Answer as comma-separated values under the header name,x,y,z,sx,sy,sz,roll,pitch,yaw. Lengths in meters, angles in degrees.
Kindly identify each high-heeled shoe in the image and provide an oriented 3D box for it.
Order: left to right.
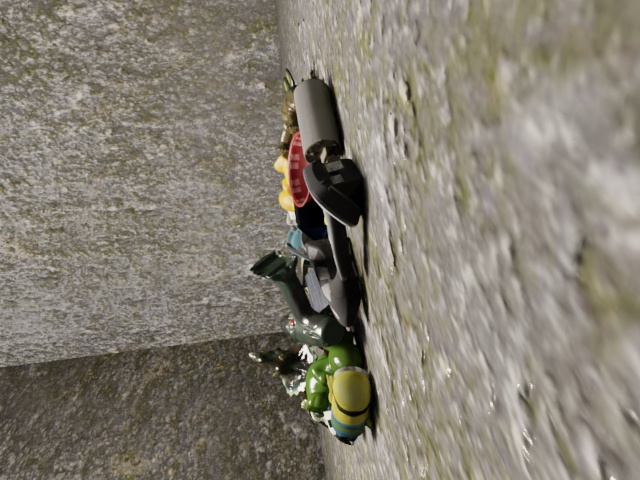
name,x,y,z,sx,sy,sz,roll,pitch,yaw
high-heeled shoe,0.027,0.074,1.052,0.249,0.086,0.145,-144,46,-79

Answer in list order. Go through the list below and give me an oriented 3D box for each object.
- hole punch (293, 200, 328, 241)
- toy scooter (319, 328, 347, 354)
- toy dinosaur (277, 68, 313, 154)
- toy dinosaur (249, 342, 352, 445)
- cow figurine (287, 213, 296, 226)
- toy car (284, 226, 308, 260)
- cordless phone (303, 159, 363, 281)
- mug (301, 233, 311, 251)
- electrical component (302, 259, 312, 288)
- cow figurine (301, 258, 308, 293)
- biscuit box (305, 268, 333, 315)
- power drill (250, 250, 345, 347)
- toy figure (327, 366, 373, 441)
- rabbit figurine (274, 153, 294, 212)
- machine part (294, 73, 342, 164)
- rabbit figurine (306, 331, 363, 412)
name,x,y,z,sx,sy,sz,roll,pitch,yaw
hole punch,0.004,-0.064,1.227,0.115,0.092,0.142,42,-149,-57
toy scooter,0.034,0.258,1.271,0.184,0.075,0.135,-162,65,-79
toy dinosaur,-0.056,-0.329,1.412,0.471,0.105,0.198,147,124,-74
toy dinosaur,0.002,0.386,1.328,0.404,0.131,0.192,52,175,-11
cow figurine,-0.038,-0.116,1.582,0.068,0.098,0.167,78,-156,-82
toy car,-0.023,-0.015,1.447,0.103,0.109,0.162,-61,-2,23
cordless phone,0.029,-0.036,0.919,0.147,0.089,0.184,-107,8,-63
mug,-0.003,-0.004,1.333,0.107,0.081,0.109,80,-169,-71
electrical component,-0.013,0.079,1.535,0.048,0.075,0.119,-83,1,-71
cow figurine,-0.024,0.067,1.608,0.127,0.086,0.194,-72,-22,-88
biscuit box,0.016,0.119,1.231,0.063,0.059,0.203,-48,21,13
power drill,-0.059,0.126,1.083,0.232,0.086,0.207,8,125,57
toy figure,0.060,0.314,1.011,0.089,0.082,0.179,-121,28,-50
rabbit figurine,-0.047,-0.130,1.403,0.162,0.122,0.173,55,139,15
machine part,-0.005,-0.233,1.061,0.079,0.079,0.243,92,169,-59
rabbit figurine,0.045,0.258,1.104,0.170,0.121,0.159,116,159,-47
